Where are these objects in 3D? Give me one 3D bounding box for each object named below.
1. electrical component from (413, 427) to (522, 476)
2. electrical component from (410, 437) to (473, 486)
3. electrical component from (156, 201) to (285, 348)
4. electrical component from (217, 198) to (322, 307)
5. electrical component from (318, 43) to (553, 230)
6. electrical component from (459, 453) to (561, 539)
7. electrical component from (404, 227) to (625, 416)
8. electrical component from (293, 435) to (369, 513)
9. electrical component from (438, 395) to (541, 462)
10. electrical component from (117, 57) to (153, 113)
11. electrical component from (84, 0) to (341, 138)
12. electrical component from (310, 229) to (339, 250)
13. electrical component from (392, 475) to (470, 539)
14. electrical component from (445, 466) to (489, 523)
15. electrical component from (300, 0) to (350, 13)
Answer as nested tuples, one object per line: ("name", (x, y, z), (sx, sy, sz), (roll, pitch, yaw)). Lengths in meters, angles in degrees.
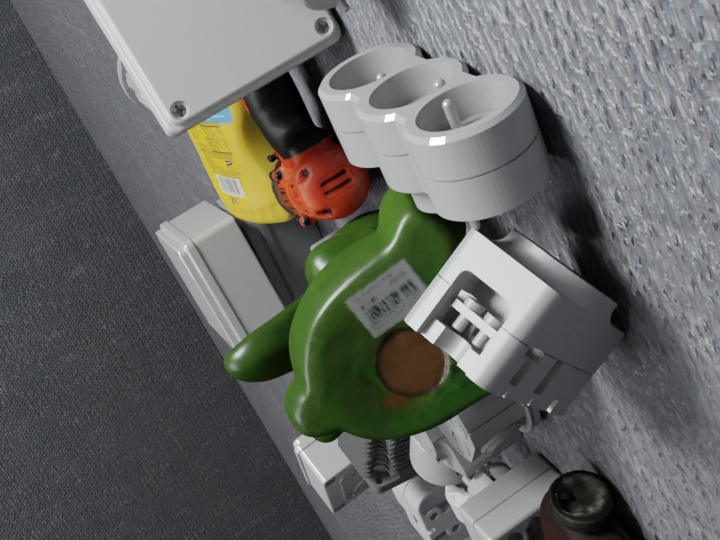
("electrical component", (0.059, 0.090, 0.733), (0.089, 0.056, 0.050), (59, 168, -9))
("electrical component", (0.064, 0.128, 0.815), (0.055, 0.055, 0.047), (50, 162, 31))
("electrical component", (-0.119, 0.003, 0.932), (0.108, 0.056, 0.109), (62, 167, -20))
("electrical component", (-0.072, -0.024, 0.954), (0.078, 0.057, 0.113), (41, 160, 53))
("electrical component", (0.035, -0.050, 0.480), (0.138, 0.052, 0.073), (38, 157, 58))
("electrical component", (0.097, 0.154, 0.718), (0.077, 0.066, 0.047), (41, 160, 52))
("electrical component", (0.070, 0.021, 0.456), (0.050, 0.055, 0.089), (41, -171, 33))
("electrical component", (-0.005, 0.180, 1.085), (0.056, 0.109, 0.108), (49, 165, 25))
("electrical component", (0.069, 0.073, 0.660), (0.080, 0.051, 0.080), (53, 167, 18))
("electrical component", (-0.150, -0.162, 0.868), (0.051, 0.080, 0.080), (34, 154, 49))
("electrical component", (-0.085, -0.144, 0.585), (0.108, 0.109, 0.056), (59, 170, -8))
("electrical component", (0.000, 0.000, 0.759), (0.065, 0.047, 0.077), (59, 168, -6))
("electrical component", (0.069, 0.212, 1.004), (0.059, 0.054, 0.095), (43, 162, 48))
("electrical component", (0.096, 0.187, 0.861), (0.043, 0.043, 0.062), (37, 157, 59))
("electrical component", (-0.026, -0.154, 0.490), (0.078, 0.040, 0.040), (54, 167, 19))
